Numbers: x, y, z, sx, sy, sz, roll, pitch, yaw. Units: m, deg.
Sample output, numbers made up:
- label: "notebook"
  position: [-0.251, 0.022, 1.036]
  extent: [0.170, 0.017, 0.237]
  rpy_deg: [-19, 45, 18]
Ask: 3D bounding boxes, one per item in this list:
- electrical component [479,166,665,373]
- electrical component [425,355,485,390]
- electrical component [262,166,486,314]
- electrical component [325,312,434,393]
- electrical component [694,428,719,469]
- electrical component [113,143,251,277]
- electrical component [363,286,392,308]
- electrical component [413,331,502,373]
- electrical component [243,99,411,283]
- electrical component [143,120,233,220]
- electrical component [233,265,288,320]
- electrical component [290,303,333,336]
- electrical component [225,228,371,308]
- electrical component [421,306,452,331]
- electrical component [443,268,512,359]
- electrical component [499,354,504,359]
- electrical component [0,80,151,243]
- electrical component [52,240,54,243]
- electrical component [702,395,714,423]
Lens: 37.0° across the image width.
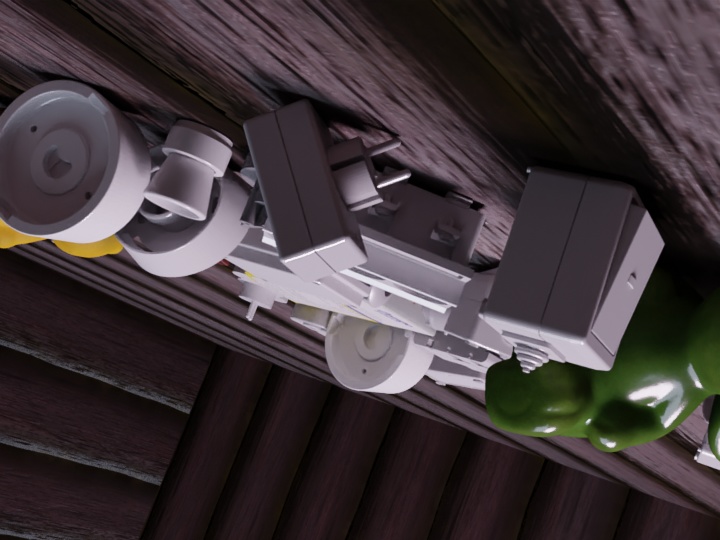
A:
- label: "electrical component"
  position: [0.104, 0.007, 0.524]
  extent: [0.061, 0.096, 0.062]
  rpy_deg: [14, 169, 29]
- label: "electrical component"
  position: [0.116, 0.090, 1.123]
  extent: [0.096, 0.061, 0.062]
  rpy_deg: [6, 164, 34]
- label: "electrical component"
  position: [0.009, -0.027, 0.650]
  extent: [0.121, 0.063, 0.078]
  rpy_deg: [22, 171, -3]
- label: "electrical component"
  position: [0.025, 0.071, 1.065]
  extent: [0.108, 0.108, 0.060]
  rpy_deg: [13, 174, 42]
- label: "electrical component"
  position: [0.324, 0.139, 0.911]
  extent: [0.061, 0.061, 0.096]
  rpy_deg: [18, 170, 19]
- label: "electrical component"
  position: [-0.130, -0.043, 0.780]
  extent: [0.099, 0.099, 0.064]
  rpy_deg: [17, 164, 24]
- label: "electrical component"
  position: [0.000, 0.000, 0.895]
  extent: [0.062, 0.048, 0.048]
  rpy_deg: [24, 173, 22]
- label: "electrical component"
  position: [0.105, 0.063, 0.999]
  extent: [0.089, 0.050, 0.056]
  rpy_deg: [13, 167, 45]
- label: "electrical component"
  position: [-0.011, -0.048, 0.572]
  extent: [0.076, 0.083, 0.047]
  rpy_deg: [-19, 162, 8]
- label: "electrical component"
  position: [-0.114, -0.067, 0.721]
  extent: [0.045, 0.055, 0.045]
  rpy_deg: [21, 171, 3]
- label: "electrical component"
  position: [-0.105, 0.018, 1.142]
  extent: [0.052, 0.073, 0.138]
  rpy_deg: [21, 171, 5]
- label: "electrical component"
  position: [-0.020, 0.041, 1.131]
  extent: [0.054, 0.059, 0.095]
  rpy_deg: [13, 168, 43]
- label: "electrical component"
  position: [-0.047, -0.017, 0.855]
  extent: [0.113, 0.057, 0.078]
  rpy_deg: [15, 169, 33]
- label: "electrical component"
  position: [0.086, 0.034, 0.896]
  extent: [0.062, 0.043, 0.043]
  rpy_deg: [14, 169, 32]
- label: "electrical component"
  position: [0.107, 0.034, 0.811]
  extent: [0.062, 0.061, 0.096]
  rpy_deg: [22, 179, -8]
- label: "electrical component"
  position: [0.158, 0.062, 0.876]
  extent: [0.080, 0.051, 0.080]
  rpy_deg: [21, 171, 3]
- label: "electrical component"
  position: [-0.196, -0.070, 0.743]
  extent: [0.108, 0.108, 0.060]
  rpy_deg: [18, 176, 22]
- label: "electrical component"
  position: [-0.277, -0.063, 1.038]
  extent: [0.043, 0.081, 0.043]
  rpy_deg: [21, 171, 3]
- label: "electrical component"
  position: [0.319, 0.113, 0.829]
  extent: [0.077, 0.043, 0.079]
  rpy_deg: [23, 171, -10]
